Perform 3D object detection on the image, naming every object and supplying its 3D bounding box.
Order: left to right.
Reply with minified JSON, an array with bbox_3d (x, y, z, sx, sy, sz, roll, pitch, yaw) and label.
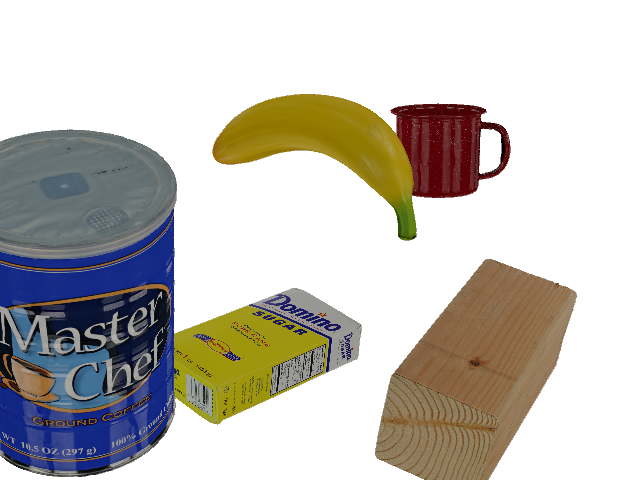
[{"bbox_3d":[-0.123,0.031,0.528,0.103,0.140,0.103,4,35,-3],"label":"coffee can"},{"bbox_3d":[-0.056,0.099,0.964,0.175,0.048,0.093,-23,38,-40],"label":"sugar box"},{"bbox_3d":[-0.005,-0.062,0.691,0.037,0.069,0.198,17,6,-44],"label":"banana"},{"bbox_3d":[0.128,-0.088,1.050,0.117,0.081,0.093,2,14,10],"label":"mug"},{"bbox_3d":[0.135,0.109,0.899,0.091,0.090,0.205,21,34,21],"label":"wood block"}]
